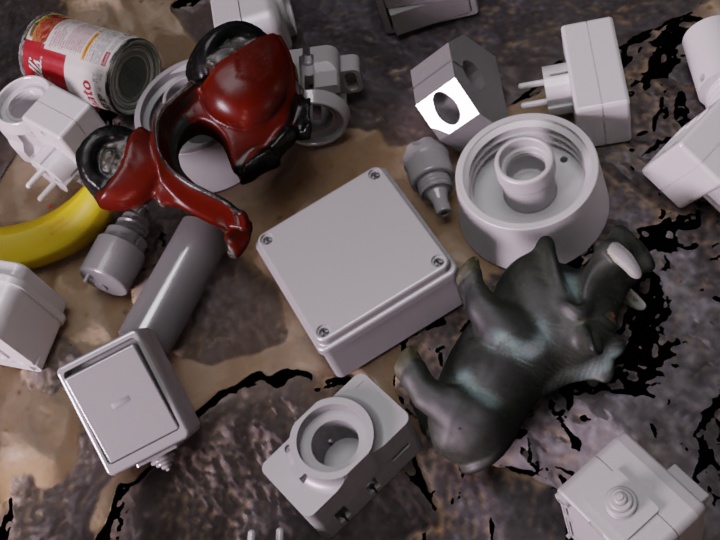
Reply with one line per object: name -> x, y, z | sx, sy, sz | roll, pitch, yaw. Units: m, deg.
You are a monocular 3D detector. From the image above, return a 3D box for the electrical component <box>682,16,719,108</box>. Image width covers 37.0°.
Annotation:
electrical component -> 0.262, -0.137, 0.769 | 0.043, 0.043, 0.081 | -11, 58, 10

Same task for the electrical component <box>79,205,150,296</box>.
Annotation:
electrical component -> -0.183, -0.017, 0.826 | 0.040, 0.040, 0.078 | 13, 64, 22

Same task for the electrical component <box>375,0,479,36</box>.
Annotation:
electrical component -> 0.058, -0.238, 0.876 | 0.096, 0.061, 0.061 | -11, 58, 10

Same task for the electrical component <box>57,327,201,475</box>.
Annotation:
electrical component -> -0.152, 0.093, 0.724 | 0.062, 0.061, 0.096 | -27, 88, -1

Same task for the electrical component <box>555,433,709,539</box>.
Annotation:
electrical component -> 0.155, 0.137, 0.604 | 0.061, 0.096, 0.062 | -39, 57, -9

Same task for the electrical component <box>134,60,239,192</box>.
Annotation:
electrical component -> -0.128, -0.122, 0.861 | 0.108, 0.060, 0.108 | -7, 58, 12

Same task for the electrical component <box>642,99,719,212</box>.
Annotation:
electrical component -> 0.243, -0.064, 0.723 | 0.077, 0.065, 0.047 | 44, 77, 2

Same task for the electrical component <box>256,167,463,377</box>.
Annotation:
electrical component -> 0.000, 0.000, 0.754 | 0.109, 0.056, 0.108 | -31, 57, -4

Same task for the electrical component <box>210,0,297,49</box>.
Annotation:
electrical component -> -0.091, -0.221, 0.914 | 0.059, 0.053, 0.095 | -16, 57, 6

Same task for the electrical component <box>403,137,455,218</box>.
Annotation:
electrical component -> 0.054, -0.066, 0.792 | 0.035, 0.035, 0.061 | -18, 59, 5

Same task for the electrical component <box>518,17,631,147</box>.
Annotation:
electrical component -> 0.156, -0.135, 0.796 | 0.076, 0.047, 0.083 | -9, 58, 11

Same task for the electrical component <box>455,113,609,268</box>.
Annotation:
electrical component -> 0.118, -0.060, 0.754 | 0.108, 0.060, 0.108 | -7, 58, 12

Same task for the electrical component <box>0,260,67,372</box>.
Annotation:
electrical component -> -0.289, 0.029, 0.807 | 0.113, 0.078, 0.057 | 8, 65, 20

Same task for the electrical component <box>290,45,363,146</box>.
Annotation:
electrical component -> -0.037, -0.135, 0.845 | 0.078, 0.058, 0.057 | -6, 57, 7

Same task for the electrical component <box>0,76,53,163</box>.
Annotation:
electrical component -> -0.271, -0.126, 0.907 | 0.078, 0.057, 0.058 | 15, 65, 23

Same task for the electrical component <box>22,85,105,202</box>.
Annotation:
electrical component -> -0.236, -0.088, 0.858 | 0.047, 0.083, 0.075 | 28, 71, 28

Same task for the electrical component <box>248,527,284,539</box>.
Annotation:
electrical component -> -0.060, 0.196, 0.660 | 0.083, 0.047, 0.075 | -7, 58, 12

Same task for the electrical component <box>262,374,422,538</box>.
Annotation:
electrical component -> -0.011, 0.117, 0.688 | 0.089, 0.055, 0.050 | -43, 58, -11
